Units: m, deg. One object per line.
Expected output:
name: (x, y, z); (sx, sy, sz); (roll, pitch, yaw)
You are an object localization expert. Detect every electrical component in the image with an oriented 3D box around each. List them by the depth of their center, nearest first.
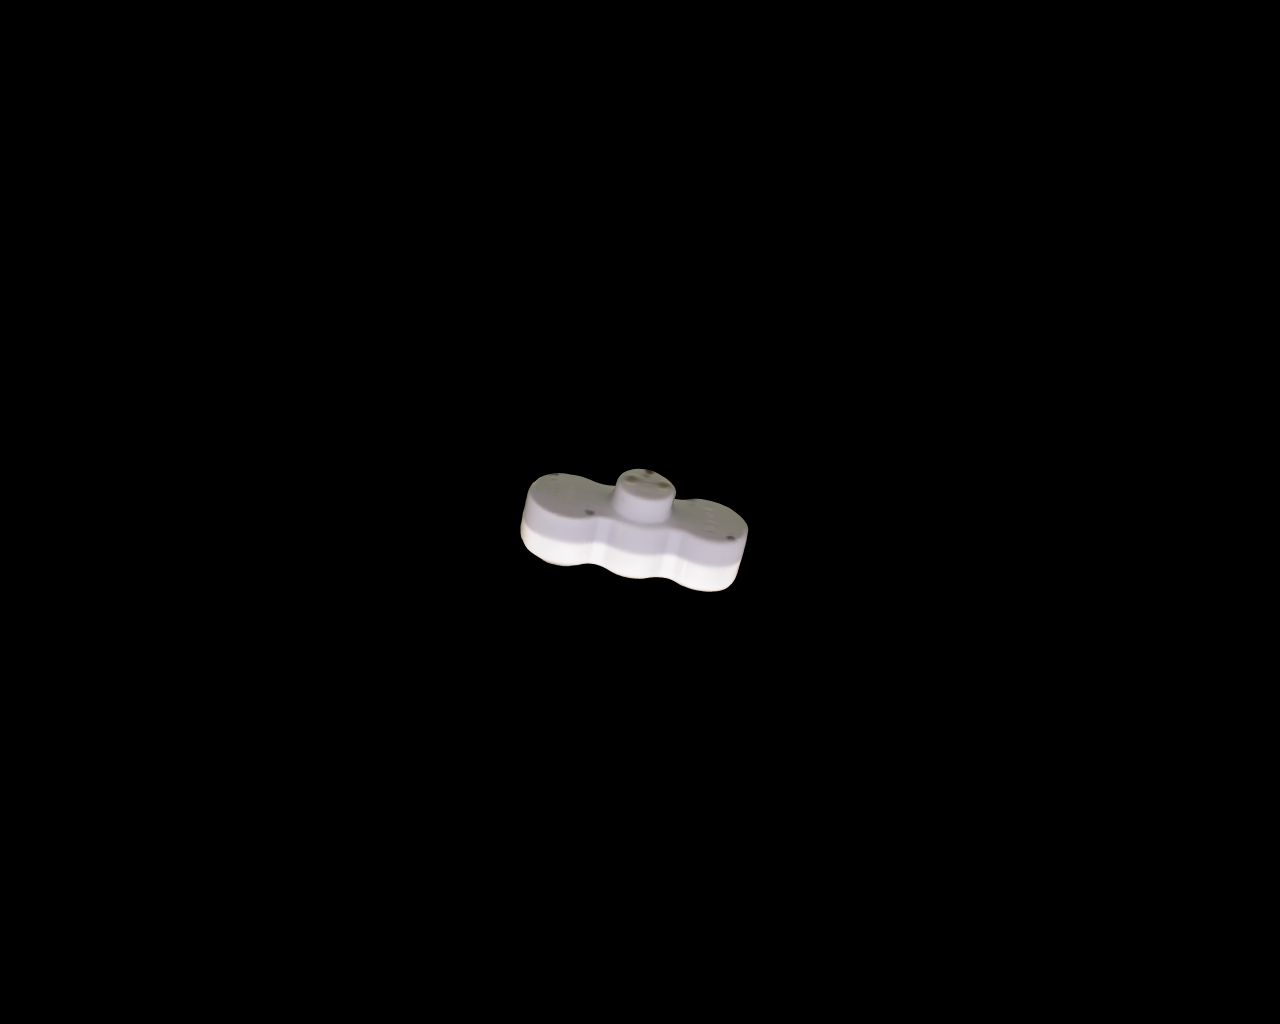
electrical component: (0.001, -0.003, 0.650); (0.138, 0.073, 0.052); (11, 30, -7)
